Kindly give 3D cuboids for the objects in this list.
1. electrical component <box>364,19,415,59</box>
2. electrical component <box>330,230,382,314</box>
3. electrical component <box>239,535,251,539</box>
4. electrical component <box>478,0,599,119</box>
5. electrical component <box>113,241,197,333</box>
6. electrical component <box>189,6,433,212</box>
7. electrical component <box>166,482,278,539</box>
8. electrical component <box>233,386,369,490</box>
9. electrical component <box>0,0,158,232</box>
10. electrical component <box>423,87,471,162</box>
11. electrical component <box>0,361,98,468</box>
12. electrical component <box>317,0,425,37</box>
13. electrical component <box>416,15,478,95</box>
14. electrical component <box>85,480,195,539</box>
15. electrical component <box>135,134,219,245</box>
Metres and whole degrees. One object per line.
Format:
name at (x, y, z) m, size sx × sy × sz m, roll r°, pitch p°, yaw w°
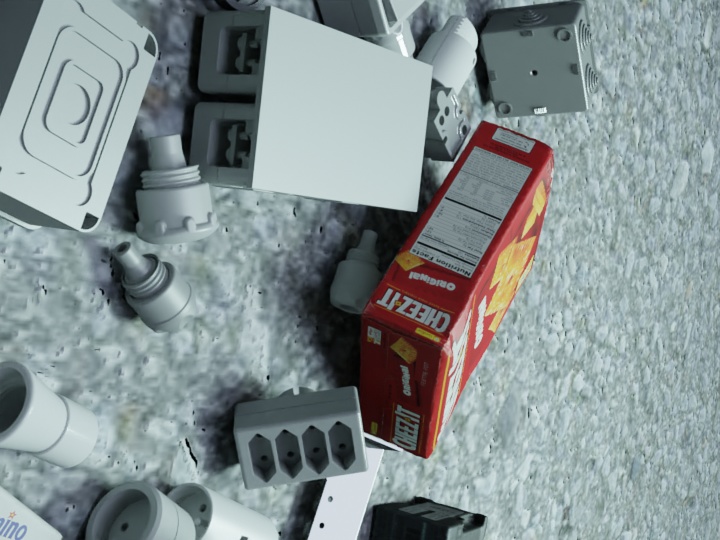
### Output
electrical component at (0.025, -0.163, 0.806) m, size 0.035 × 0.035 × 0.061 m, roll -56°, pitch 141°, yaw -33°
electrical component at (0.000, 0.000, 0.801) m, size 0.035 × 0.035 × 0.061 m, roll 38°, pitch 63°, yaw -52°
electrical component at (-0.083, 0.189, 0.593) m, size 0.081 × 0.064 × 0.042 m, roll -62°, pitch 140°, yaw -30°
electrical component at (0.157, -0.182, 0.941) m, size 0.048 × 0.100 × 0.099 m, roll -61°, pitch 142°, yaw -49°
electrical component at (-0.122, 0.008, 0.623) m, size 0.035 × 0.035 × 0.061 m, roll -60°, pitch 138°, yaw -30°
electrical component at (-0.030, -0.100, 0.714) m, size 0.186 × 0.060 × 0.105 m, roll 3°, pitch 94°, yaw -56°
electrical component at (-0.097, 0.184, 0.685) m, size 0.077 × 0.044 × 0.079 m, roll 43°, pitch 61°, yaw -50°
electrical component at (-0.041, 0.105, 0.735) m, size 0.075 × 0.083 × 0.047 m, roll -102°, pitch -176°, yaw -68°
electrical component at (-0.159, -0.082, 0.529) m, size 0.078 × 0.057 × 0.113 m, roll 33°, pitch 69°, yaw -53°
electrical component at (0.048, -0.113, 0.831) m, size 0.048 × 0.055 × 0.066 m, roll -61°, pitch 141°, yaw -28°
electrical component at (-0.168, 0.079, 0.563) m, size 0.065 × 0.044 × 0.044 m, roll 46°, pitch 59°, yaw -55°
electrical component at (0.003, -0.215, 0.739) m, size 0.061 × 0.061 × 0.096 m, roll -51°, pitch 135°, yaw -38°
electrical component at (0.070, -0.168, 0.862) m, size 0.081 × 0.043 × 0.043 m, roll -60°, pitch 140°, yaw -29°
electrical component at (-0.138, 0.199, 0.620) m, size 0.073 × 0.052 × 0.138 m, roll 54°, pitch 53°, yaw -46°
electrical component at (-0.109, -0.047, 0.623) m, size 0.048 × 0.048 × 0.062 m, roll -19°, pitch 105°, yaw -53°
